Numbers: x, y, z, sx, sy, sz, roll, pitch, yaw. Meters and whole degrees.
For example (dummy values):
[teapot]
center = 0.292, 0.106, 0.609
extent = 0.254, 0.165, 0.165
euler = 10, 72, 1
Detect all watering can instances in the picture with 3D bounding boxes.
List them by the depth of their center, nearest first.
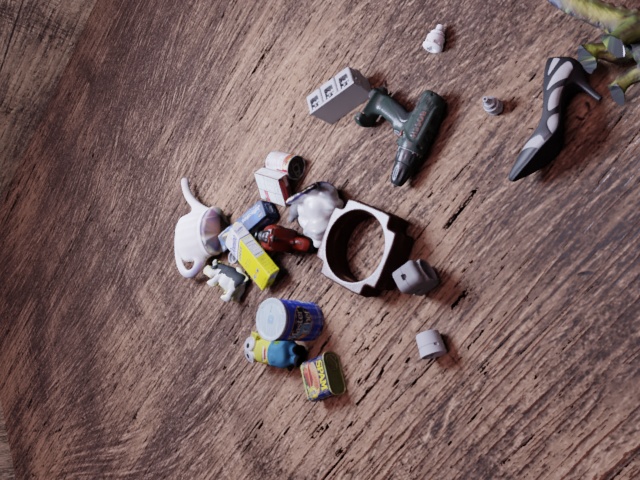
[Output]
[watering can]
center = -0.389, -0.056, 1.640
extent = 0.223, 0.103, 0.352
euler = -14, 71, 37

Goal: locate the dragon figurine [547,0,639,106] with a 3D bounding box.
[dragon figurine]
center = 0.593, -0.369, 0.885
extent = 0.242, 0.120, 0.417
euler = -27, 66, 6

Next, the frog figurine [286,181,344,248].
[frog figurine]
center = 0.004, -0.067, 1.329
extent = 0.136, 0.124, 0.158
euler = -28, 99, 24
